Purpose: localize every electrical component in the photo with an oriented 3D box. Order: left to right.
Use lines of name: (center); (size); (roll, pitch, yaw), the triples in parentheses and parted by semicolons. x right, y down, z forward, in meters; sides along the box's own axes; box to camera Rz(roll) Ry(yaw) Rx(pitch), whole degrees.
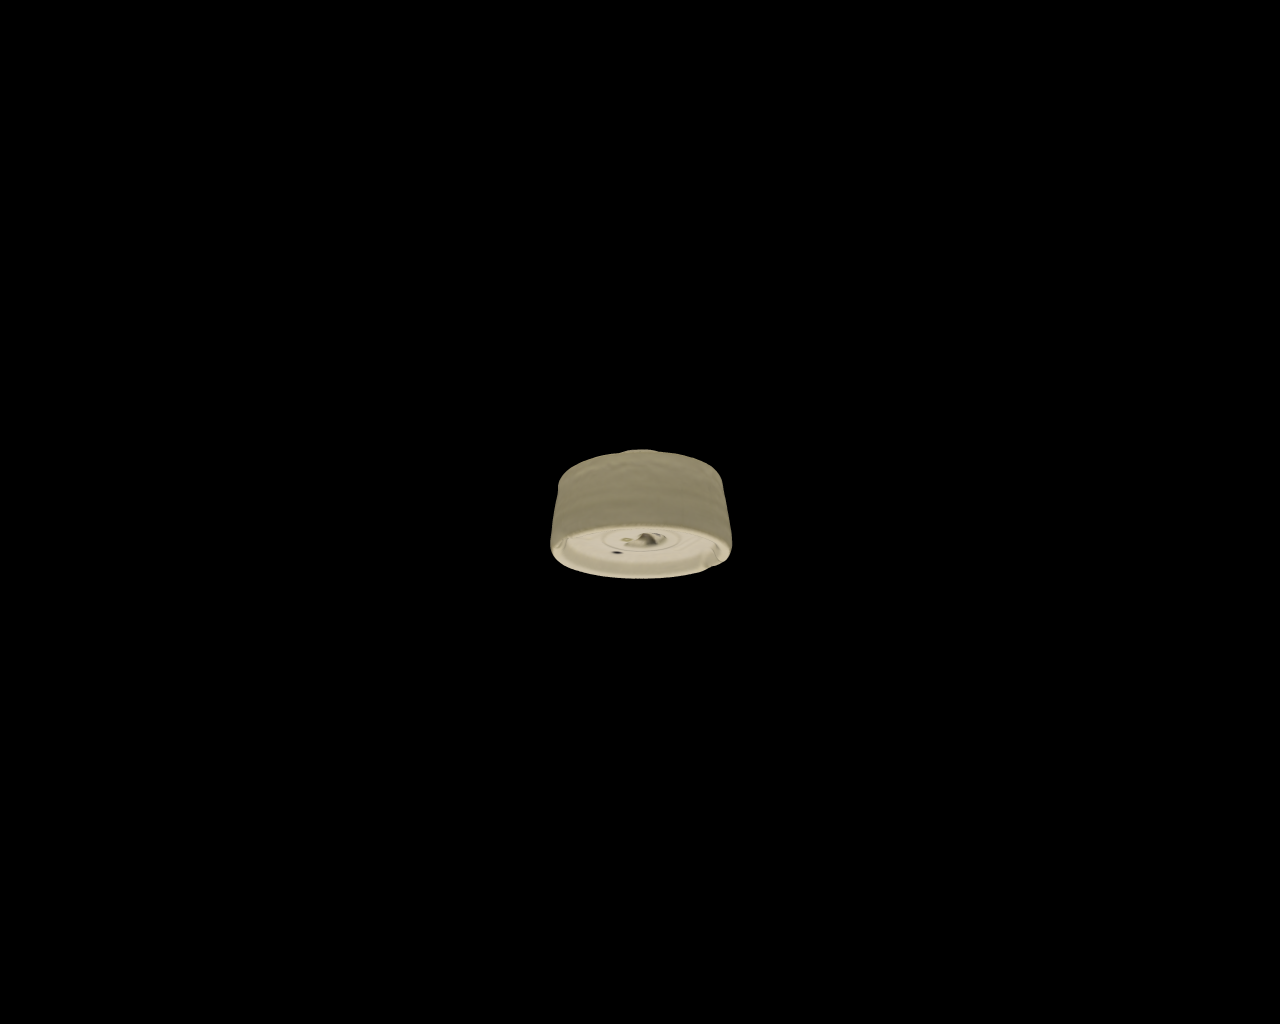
electrical component: (0.001, -0.003, 0.650); (0.108, 0.060, 0.108); (0, -19, 0)
